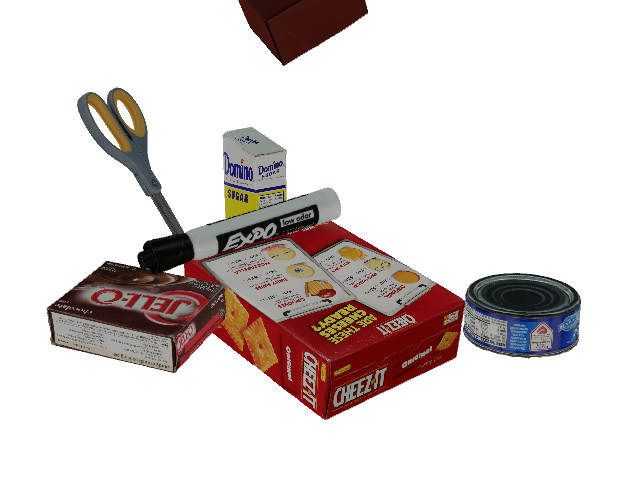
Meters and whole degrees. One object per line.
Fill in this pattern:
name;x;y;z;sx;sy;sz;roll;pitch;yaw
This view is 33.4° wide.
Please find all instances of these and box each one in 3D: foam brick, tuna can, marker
foam brick;-0.014;-0.175;0.768;0.078;0.053;0.051;-33;-33;-7
tuna can;0.150;0.054;0.795;0.086;0.034;0.086;0;19;0
marker;-0.044;-0.006;0.592;0.120;0.020;0.020;-18;8;-26

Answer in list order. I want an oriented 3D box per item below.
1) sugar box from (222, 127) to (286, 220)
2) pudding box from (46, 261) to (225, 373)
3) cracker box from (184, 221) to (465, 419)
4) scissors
sugar box;-0.075;-0.031;1.216;0.048;0.176;0.093;-15;28;-24
pudding box;-0.144;0.058;0.843;0.114;0.039;0.090;8;25;19
cracker box;-0.001;0.062;0.987;0.163;0.072;0.214;-20;36;-35
scissors;-0.168;-0.071;1.062;0.016;0.201;0.096;-25;27;25
